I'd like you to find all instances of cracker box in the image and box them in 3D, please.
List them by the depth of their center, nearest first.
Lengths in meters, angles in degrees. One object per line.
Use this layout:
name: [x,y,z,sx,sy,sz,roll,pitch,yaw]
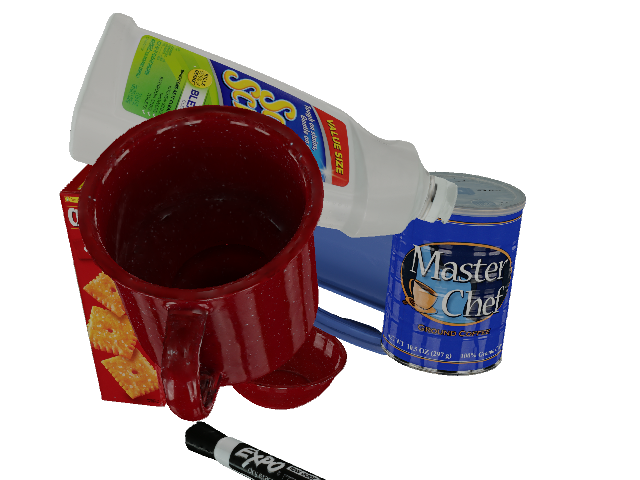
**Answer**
cracker box: [-0.154,0.016,0.971,0.072,0.214,0.164,5,31,13]

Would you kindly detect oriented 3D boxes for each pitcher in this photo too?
pitcher: [0.027,0.005,1.071,0.243,0.145,0.149,17,23,21]

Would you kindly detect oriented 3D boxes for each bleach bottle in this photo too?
bleach bottle: [-0.031,-0.066,0.707,0.250,0.102,0.068,16,-33,-6]

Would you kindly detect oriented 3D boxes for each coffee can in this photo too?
coffee can: [0.106,0.025,0.869,0.103,0.140,0.103,4,19,-2]

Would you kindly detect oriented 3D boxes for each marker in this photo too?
marker: [-0.033,0.131,0.614,0.121,0.020,0.020,16,10,38]

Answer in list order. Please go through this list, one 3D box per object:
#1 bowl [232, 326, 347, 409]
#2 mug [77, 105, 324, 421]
bowl: [-0.050,0.157,1.295,0.162,0.055,0.162,3,25,-1]
mug: [-0.044,0.016,0.425,0.093,0.117,0.081,0,-35,4]
